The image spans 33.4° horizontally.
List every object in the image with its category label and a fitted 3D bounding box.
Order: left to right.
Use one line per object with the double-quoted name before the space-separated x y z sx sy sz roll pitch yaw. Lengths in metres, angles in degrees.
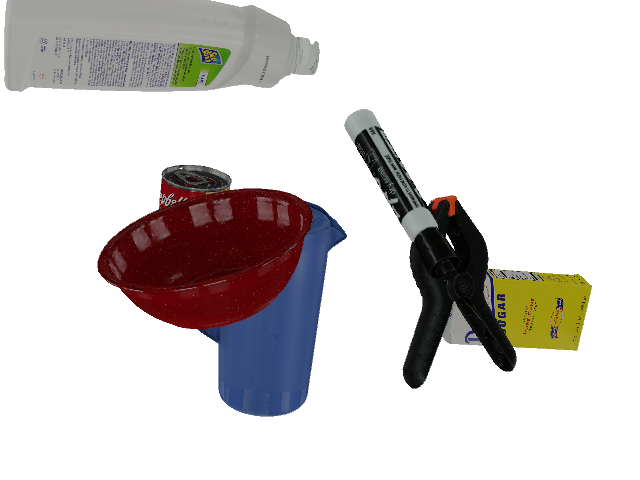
"bleach bottle" -0.127 -0.158 0.876 0.250 0.068 0.103 4 -26 -14
"soup can" -0.127 -0.016 1.051 0.068 0.102 0.068 8 22 -3
"bowl" -0.079 0.019 0.792 0.162 0.055 0.162 -11 25 5
"pitcher" -0.071 0.077 1.244 0.149 0.243 0.144 21 26 37
"marker" 0.045 -0.026 0.593 0.020 0.121 0.020 -18 -35 -13
"clamp" 0.111 0.049 0.951 0.120 0.171 0.039 -15 1 -36
"sugar box" 0.243 0.086 1.336 0.176 0.093 0.048 3 19 -14
